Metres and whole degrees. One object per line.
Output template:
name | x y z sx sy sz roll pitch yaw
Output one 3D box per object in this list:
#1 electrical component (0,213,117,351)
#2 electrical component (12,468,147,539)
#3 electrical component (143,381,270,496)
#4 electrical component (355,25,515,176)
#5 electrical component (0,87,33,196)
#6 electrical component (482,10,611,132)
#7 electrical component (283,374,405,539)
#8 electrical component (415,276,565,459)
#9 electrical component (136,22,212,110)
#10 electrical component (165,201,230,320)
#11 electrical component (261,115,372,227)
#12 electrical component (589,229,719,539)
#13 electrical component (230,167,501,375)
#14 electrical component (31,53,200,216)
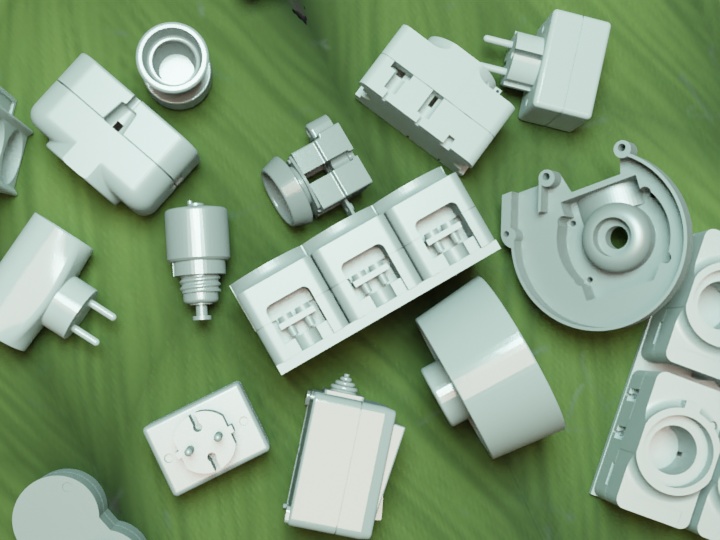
electrical component | -0.192 0.017 0.676 0.079 0.043 0.077 33 84 -2
electrical component | -0.156 0.183 0.652 0.052 0.074 0.138 -41 90 -6
electrical component | -0.094 0.104 0.661 0.066 0.077 0.047 -26 89 -6
electrical component | 0.050 -0.113 0.702 0.089 0.050 0.055 37 84 -2
electrical component | -0.246 -0.081 0.638 0.063 0.121 0.078 13 85 -1
electrical component | 0.117 -0.135 0.711 0.077 0.047 0.065 13 86 -3
electrical component | -0.009 0.114 0.676 0.061 0.062 0.096 12 85 -4
electrical component | 0.073 0.065 0.666 0.060 0.108 0.108 -29 89 0
electrical component | -0.117 -0.128 0.686 0.045 0.055 0.045 0 86 -5
electrical component | -0.103 -0.007 0.686 0.040 0.040 0.078 -3 87 -5
electrical component | -0.030 -0.059 0.694 0.055 0.048 0.066 -30 89 -14
electrical component | 0.237 0.078 0.700 0.105 0.060 0.186 20 85 -3
electrical component | 0.000 0.000 0.670 0.150 0.089 0.061 -30 89 -6
electrical component | -0.157 -0.081 0.680 0.095 0.054 0.059 41 84 -1
